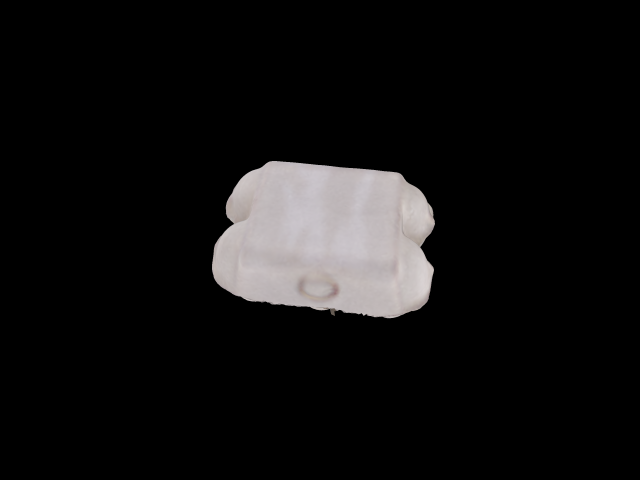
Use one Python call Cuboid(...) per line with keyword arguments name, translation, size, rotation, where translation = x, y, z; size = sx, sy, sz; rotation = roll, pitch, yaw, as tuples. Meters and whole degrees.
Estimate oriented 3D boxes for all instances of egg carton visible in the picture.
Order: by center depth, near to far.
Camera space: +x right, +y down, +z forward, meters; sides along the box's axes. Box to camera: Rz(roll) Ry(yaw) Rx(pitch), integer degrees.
Cuboid(name="egg carton", translation=(0.004, 0.001, 0.400), size=(0.150, 0.069, 0.107), rotation=(5, 53, 4))
